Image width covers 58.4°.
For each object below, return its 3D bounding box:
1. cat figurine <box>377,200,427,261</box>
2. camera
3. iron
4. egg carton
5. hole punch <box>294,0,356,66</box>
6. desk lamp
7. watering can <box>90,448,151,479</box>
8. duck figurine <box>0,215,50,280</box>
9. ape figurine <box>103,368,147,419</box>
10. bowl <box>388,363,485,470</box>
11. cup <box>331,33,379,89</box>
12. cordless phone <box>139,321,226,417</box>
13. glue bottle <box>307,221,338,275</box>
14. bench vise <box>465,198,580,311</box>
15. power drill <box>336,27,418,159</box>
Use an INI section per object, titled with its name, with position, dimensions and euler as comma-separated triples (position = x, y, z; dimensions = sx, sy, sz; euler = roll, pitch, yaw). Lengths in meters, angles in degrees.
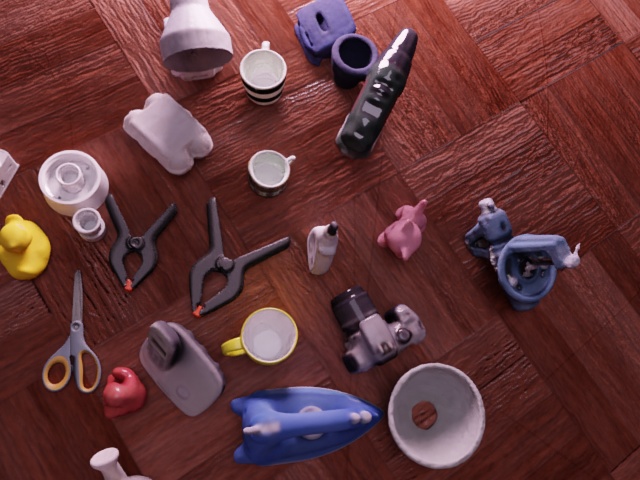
[cat figurine]
position = 0.157, -0.019, 1.029
dimensions = 0.067, 0.117, 0.128
euler = 34, 70, 1
[camera]
position = 0.091, 0.140, 0.977
dimensions = 0.143, 0.100, 0.137
euler = -26, 79, -17
[iron]
position = -0.007, 0.284, 0.894
dimensions = 0.258, 0.141, 0.118
euler = -4, 74, -11
[egg carton]
position = -0.270, -0.190, 1.028
dimensions = 0.150, 0.069, 0.107
euler = 42, 71, 4
[hole punch]
position = 0.009, -0.421, 1.139
dimensions = 0.101, 0.091, 0.108
euler = -21, 78, -16
[desk lamp]
position = -0.228, -0.370, 1.015
dimensions = 0.118, 0.213, 0.203
euler = -10, 75, -13
[watering can]
position = -0.275, 0.380, 0.787
dimensions = 0.101, 0.194, 0.173
euler = -39, 83, -18
[duck figurine]
position = -0.483, 0.009, 0.920
dimensions = 0.077, 0.086, 0.104
euler = -10, 75, -13
[ape figurine]
position = -0.307, 0.237, 0.879
dimensions = 0.076, 0.092, 0.078
euler = 29, 70, 0
[bowl]
position = 0.185, 0.294, 0.961
dimensions = 0.167, 0.074, 0.167
euler = 3, 73, -9
[cup]
position = 0.069, -0.329, 1.120
dimensions = 0.092, 0.095, 0.117
euler = -35, 82, -18
[cordless phone]
position = -0.209, 0.189, 0.862
dimensions = 0.147, 0.185, 0.094
euler = 45, 71, 5
[glue bottle]
position = 0.009, 0.003, 0.965
dimensions = 0.037, 0.173, 0.078
euler = 0, 73, -10
[bench vise]
position = 0.343, 0.020, 0.997
dimensions = 0.207, 0.219, 0.122
euler = 44, 71, 5
[power drill]
position = 0.096, -0.243, 1.038
dimensions = 0.075, 0.208, 0.230
euler = 25, 70, -1
